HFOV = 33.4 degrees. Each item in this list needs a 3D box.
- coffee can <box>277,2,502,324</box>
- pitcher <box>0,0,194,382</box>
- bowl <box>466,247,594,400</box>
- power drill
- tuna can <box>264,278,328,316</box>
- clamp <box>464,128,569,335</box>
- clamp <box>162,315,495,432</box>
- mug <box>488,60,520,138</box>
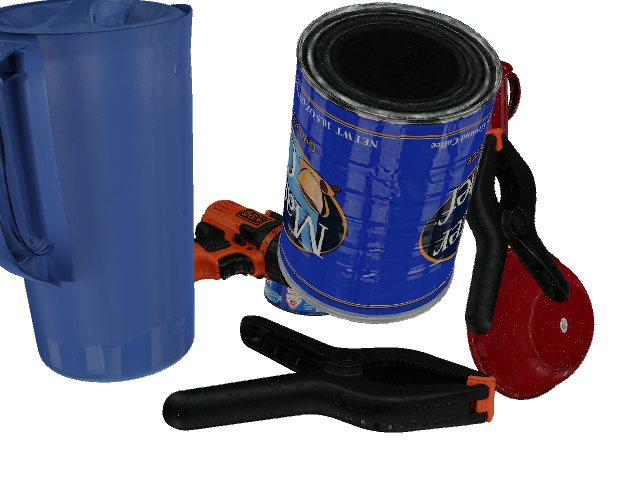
[{"bbox_3d":[0.033,-0.039,0.571,0.102,0.140,0.103,4,43,-4],"label":"coffee can"},{"bbox_3d":[-0.149,-0.031,0.692,0.149,0.243,0.145,-8,22,-16],"label":"pitcher"},{"bbox_3d":[0.227,0.084,1.086,0.161,0.162,0.055,0,-1,-33],"label":"bowl"},{"bbox_3d":[-0.092,0.030,0.911,0.187,0.057,0.185,-22,30,-35],"label":"power drill"},{"bbox_3d":[-0.016,0.048,1.125,0.086,0.034,0.086,9,19,-3],"label":"tuna can"},{"bbox_3d":[0.151,-0.006,0.906,0.120,0.171,0.039,-28,11,-40],"label":"clamp"},{"bbox_3d":[0.014,0.093,0.735,0.210,0.036,0.164,3,18,8],"label":"clamp"},{"bbox_3d":[0.160,-0.139,1.096,0.117,0.081,0.093,-21,27,-31],"label":"mug"}]
